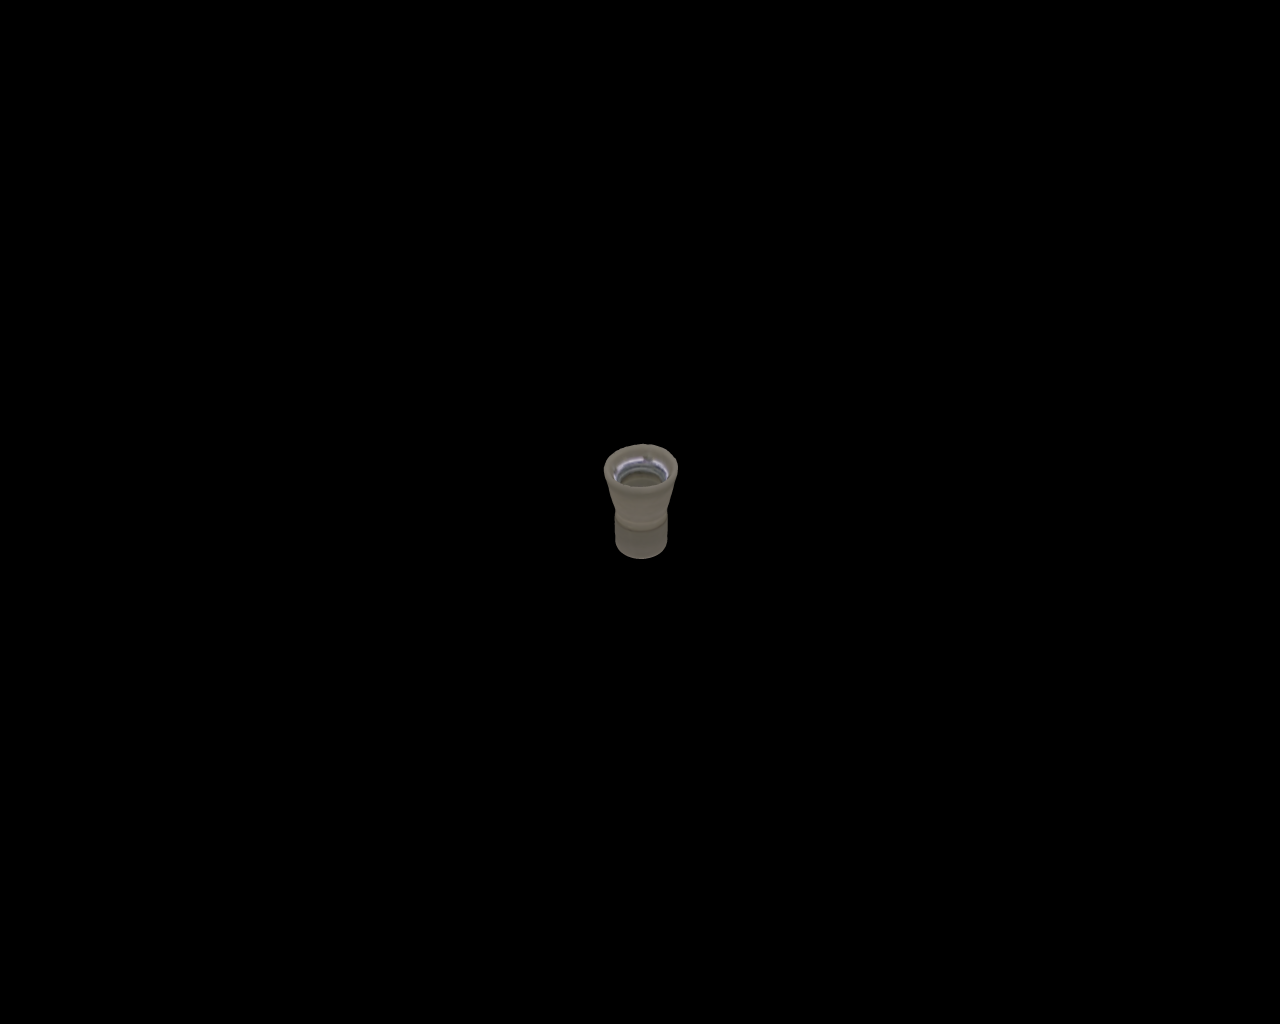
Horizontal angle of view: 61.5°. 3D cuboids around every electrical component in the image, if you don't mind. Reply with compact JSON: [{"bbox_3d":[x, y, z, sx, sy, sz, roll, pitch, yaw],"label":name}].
[{"bbox_3d":[0.001,-0.003,0.650,0.044,0.065,0.044,0,40,0],"label":"electrical component"}]
